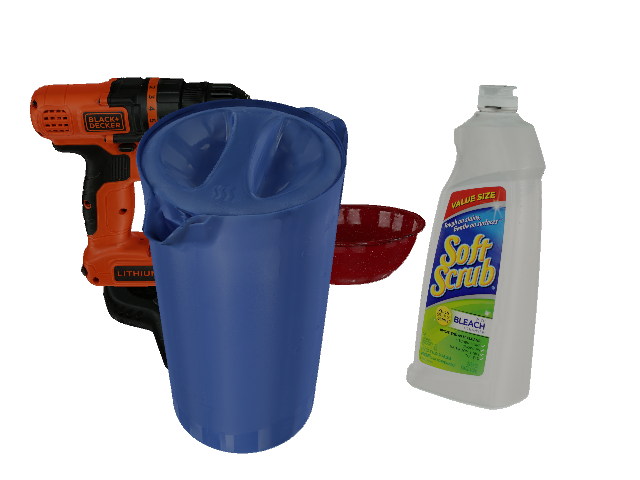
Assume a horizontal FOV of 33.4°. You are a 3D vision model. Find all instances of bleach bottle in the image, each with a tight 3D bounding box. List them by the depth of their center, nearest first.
[{"bbox_3d":[0.127,0.002,0.856,0.103,0.251,0.067,12,15,42],"label":"bleach bottle"}]

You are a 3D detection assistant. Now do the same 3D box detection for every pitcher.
[{"bbox_3d":[-0.047,0.028,0.753,0.149,0.243,0.145,-4,40,-9],"label":"pitcher"}]

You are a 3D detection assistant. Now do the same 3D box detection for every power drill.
[{"bbox_3d":[-0.148,-0.052,0.927,0.184,0.188,0.057,0,28,4],"label":"power drill"}]

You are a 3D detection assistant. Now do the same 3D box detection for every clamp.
[{"bbox_3d":[-0.163,0.080,1.122,0.210,0.036,0.164,19,21,28],"label":"clamp"}]

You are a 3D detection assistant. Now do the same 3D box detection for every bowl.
[{"bbox_3d":[0.028,0.007,1.099,0.162,0.055,0.162,-2,15,0],"label":"bowl"}]
